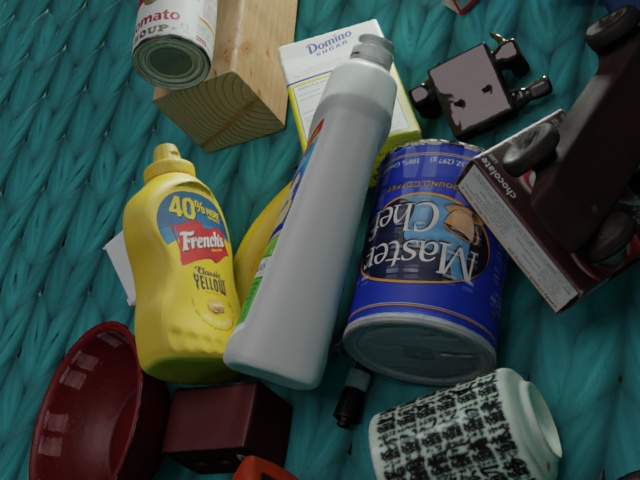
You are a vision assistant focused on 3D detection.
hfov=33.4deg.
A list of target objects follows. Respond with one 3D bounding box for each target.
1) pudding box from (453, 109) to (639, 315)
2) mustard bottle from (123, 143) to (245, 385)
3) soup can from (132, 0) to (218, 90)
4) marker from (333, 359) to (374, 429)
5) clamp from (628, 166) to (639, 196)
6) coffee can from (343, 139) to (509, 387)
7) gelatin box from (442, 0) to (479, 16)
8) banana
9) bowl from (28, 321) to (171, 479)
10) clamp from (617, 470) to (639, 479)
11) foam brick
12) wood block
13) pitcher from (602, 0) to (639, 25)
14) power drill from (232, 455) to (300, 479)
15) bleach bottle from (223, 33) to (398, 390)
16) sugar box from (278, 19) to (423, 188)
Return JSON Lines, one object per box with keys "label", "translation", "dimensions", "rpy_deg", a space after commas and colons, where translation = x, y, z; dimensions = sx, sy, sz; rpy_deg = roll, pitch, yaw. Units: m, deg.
{"label": "pudding box", "translation": [0.156, -0.020, 0.696], "dimensions": [0.089, 0.039, 0.113], "rpy_deg": [-29, 72, -31]}
{"label": "mustard bottle", "translation": [-0.106, 0.012, 0.820], "dimensions": [0.058, 0.096, 0.191], "rpy_deg": [-28, 62, 32]}
{"label": "soup can", "translation": [-0.123, -0.188, 0.914], "dimensions": [0.069, 0.068, 0.102], "rpy_deg": [-16, 54, 25]}
{"label": "marker", "translation": [0.035, 0.081, 0.781], "dimensions": [0.020, 0.020, 0.121], "rpy_deg": [3, 62, 36]}
{"label": "clamp", "translation": [0.286, -0.053, 0.688], "dimensions": [0.171, 0.039, 0.120], "rpy_deg": [-41, 52, 13]}
{"label": "coffee can", "translation": [0.078, 0.017, 0.737], "dimensions": [0.103, 0.102, 0.140], "rpy_deg": [-6, 57, 31]}
{"label": "gelatin box", "translation": [0.120, -0.245, 0.895], "dimensions": [0.073, 0.089, 0.030], "rpy_deg": [-45, 46, 0]}
{"label": "banana", "translation": [-0.023, -0.004, 0.870], "dimensions": [0.070, 0.037, 0.197], "rpy_deg": [27, 79, 20]}
{"label": "bowl", "translation": [-0.162, 0.147, 0.828], "dimensions": [0.162, 0.055, 0.162], "rpy_deg": [-29, 50, 40]}
{"label": "clamp", "translation": [0.163, 0.186, 0.606], "dimensions": [0.210, 0.036, 0.165], "rpy_deg": [-41, 55, 3]}
{"label": "foam brick", "translation": [-0.068, 0.140, 0.789], "dimensions": [0.078, 0.053, 0.051], "rpy_deg": [-11, 55, 30]}
{"label": "wood block", "translation": [-0.083, -0.198, 1.002], "dimensions": [0.091, 0.090, 0.206], "rpy_deg": [-14, 54, 27]}
{"label": "pitcher", "translation": [0.208, -0.248, 0.731], "dimensions": [0.149, 0.242, 0.145], "rpy_deg": [-44, 48, 10]}
{"label": "power drill", "translation": [-0.081, 0.239, 0.675], "dimensions": [0.188, 0.057, 0.184], "rpy_deg": [-43, 28, 26]}
{"label": "bleach bottle", "translation": [0.003, -0.024, 0.751], "dimensions": [0.068, 0.103, 0.251], "rpy_deg": [19, 78, -5]}
{"label": "sugar box", "translation": [0.023, -0.110, 0.872], "dimensions": [0.093, 0.048, 0.176], "rpy_deg": [-16, 39, 3]}
